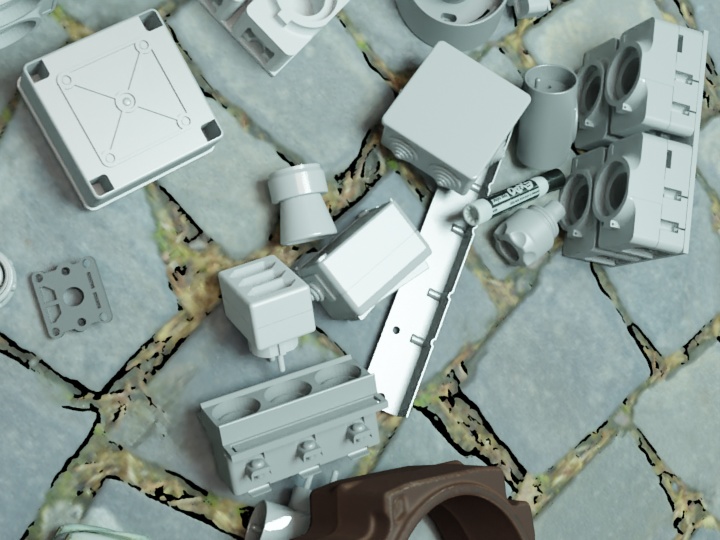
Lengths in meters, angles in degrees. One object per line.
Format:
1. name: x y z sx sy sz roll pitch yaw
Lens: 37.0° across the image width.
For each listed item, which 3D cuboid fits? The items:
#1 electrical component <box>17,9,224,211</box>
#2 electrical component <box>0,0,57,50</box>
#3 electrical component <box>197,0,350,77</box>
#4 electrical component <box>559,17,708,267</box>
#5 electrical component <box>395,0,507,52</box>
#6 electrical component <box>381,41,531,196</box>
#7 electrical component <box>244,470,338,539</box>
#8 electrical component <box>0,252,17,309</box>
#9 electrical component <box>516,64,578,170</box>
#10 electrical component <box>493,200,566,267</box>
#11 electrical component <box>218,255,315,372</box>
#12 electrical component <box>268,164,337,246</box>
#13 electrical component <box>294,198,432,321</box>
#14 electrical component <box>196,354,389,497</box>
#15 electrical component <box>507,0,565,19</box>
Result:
1. electrical component: -0.173 -0.115 0.778 0.109 0.056 0.108 -30 95 -21
2. electrical component: -0.292 -0.169 0.712 0.186 0.105 0.060 -32 96 -21
3. electrical component: -0.037 -0.258 0.842 0.105 0.060 0.186 45 71 -11
4. electrical component: 0.225 -0.104 0.900 0.060 0.105 0.186 11 80 -19
5. electrical component: 0.078 -0.236 0.894 0.099 0.064 0.099 1 82 -7
6. electrical component: 0.074 -0.119 0.863 0.100 0.048 0.099 34 74 6
7. electrical component: -0.038 0.185 0.802 0.077 0.044 0.079 21 77 -17
8. electrical component: -0.257 0.005 0.730 0.048 0.062 0.048 2 83 -20
9. electrical component: 0.155 -0.138 0.900 0.044 0.077 0.079 0 43 2
10. electrical component: 0.145 -0.034 0.896 0.062 0.043 0.043 -40 98 -21
11. electrical component: -0.067 0.040 0.801 0.047 0.066 0.076 -19 120 -22
12. electrical component: -0.045 -0.050 0.825 0.045 0.045 0.055 -12 88 -21
13. electrical component: 0.000 0.000 0.827 0.096 0.062 0.061 -41 99 -19
14. electrical component: -0.049 0.115 0.795 0.121 0.079 0.063 -17 112 -21
15. electrical component: 0.157 -0.257 0.917 0.057 0.058 0.078 -12 89 -18
